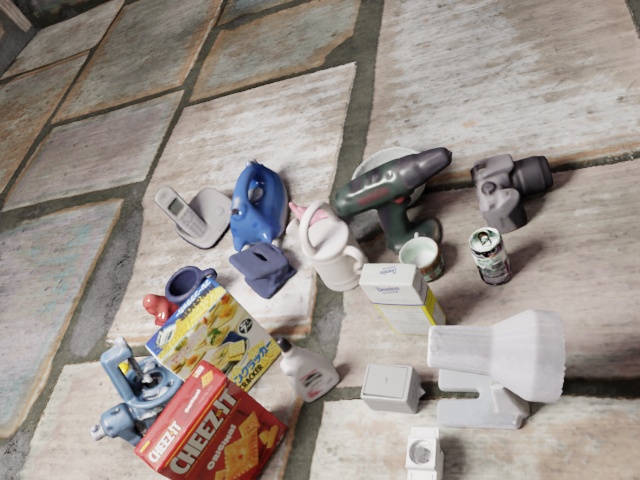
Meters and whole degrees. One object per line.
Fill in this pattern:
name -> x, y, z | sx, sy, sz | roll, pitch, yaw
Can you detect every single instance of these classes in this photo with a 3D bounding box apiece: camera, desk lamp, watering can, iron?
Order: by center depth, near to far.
desk lamp -> 0.241, 0.183, 0.796 | 0.202, 0.214, 0.118 | -8, 50, 24
camera -> 0.356, -0.104, 1.058 | 0.136, 0.101, 0.143 | -16, 47, 17
watering can -> 0.009, 0.006, 1.092 | 0.172, 0.195, 0.101 | -2, 52, 28
iron -> -0.151, -0.105, 1.315 | 0.118, 0.142, 0.258 | -12, 48, 21

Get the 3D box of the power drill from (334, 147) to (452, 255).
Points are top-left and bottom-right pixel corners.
power drill -> 0.153, -0.068, 1.064 | 0.229, 0.209, 0.075 | -15, 47, 18

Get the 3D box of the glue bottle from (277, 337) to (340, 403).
glue bottle -> -0.031, 0.209, 0.955 | 0.078, 0.174, 0.037 | -38, 44, -5

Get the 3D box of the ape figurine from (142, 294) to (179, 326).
ape figurine -> -0.351, 0.148, 1.246 | 0.076, 0.092, 0.077 | -35, 44, -2

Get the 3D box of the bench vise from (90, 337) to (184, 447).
bench vise -> -0.336, 0.278, 1.035 | 0.121, 0.220, 0.208 | 17, 63, 38

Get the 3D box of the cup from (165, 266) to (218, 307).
cup -> -0.257, 0.109, 1.225 | 0.117, 0.095, 0.091 | -28, 45, 6

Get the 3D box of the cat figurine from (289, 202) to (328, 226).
cat figurine -> -0.019, -0.044, 1.206 | 0.067, 0.118, 0.127 | -45, 45, -12

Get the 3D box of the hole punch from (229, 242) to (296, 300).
hole punch -> -0.123, 0.050, 1.202 | 0.101, 0.091, 0.108 | -45, 45, -12

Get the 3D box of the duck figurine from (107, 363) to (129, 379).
duck figurine -> -0.380, 0.279, 1.154 | 0.104, 0.086, 0.077 | -5, 51, 26

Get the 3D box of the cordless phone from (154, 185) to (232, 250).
cordless phone -> -0.294, -0.081, 1.343 | 0.093, 0.186, 0.148 | 11, 59, 36

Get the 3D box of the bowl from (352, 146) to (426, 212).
bowl -> 0.153, -0.113, 1.199 | 0.167, 0.075, 0.167 | -15, 47, 17
